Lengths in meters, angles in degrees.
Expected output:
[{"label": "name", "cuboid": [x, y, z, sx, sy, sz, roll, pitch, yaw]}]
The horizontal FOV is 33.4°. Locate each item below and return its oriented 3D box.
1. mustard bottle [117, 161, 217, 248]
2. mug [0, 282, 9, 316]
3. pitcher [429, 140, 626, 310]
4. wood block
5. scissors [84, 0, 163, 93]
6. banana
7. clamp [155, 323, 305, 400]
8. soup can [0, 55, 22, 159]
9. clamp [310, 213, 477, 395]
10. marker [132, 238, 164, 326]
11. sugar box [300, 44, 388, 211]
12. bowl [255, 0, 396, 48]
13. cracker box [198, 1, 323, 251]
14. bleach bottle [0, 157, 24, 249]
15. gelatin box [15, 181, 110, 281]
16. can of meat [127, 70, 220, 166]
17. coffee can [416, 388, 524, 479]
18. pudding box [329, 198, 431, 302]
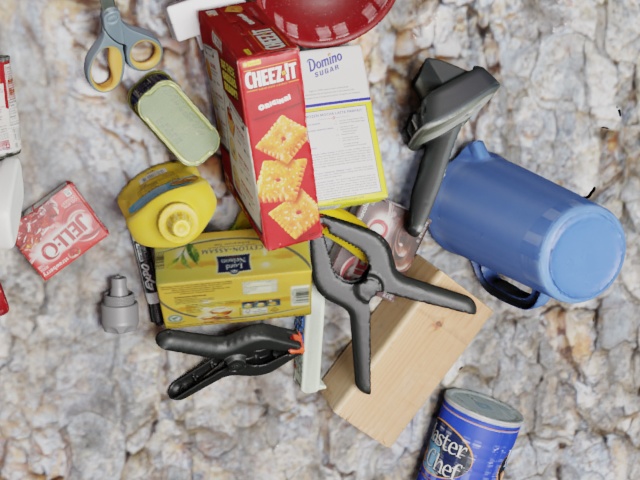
[{"label": "mustard bottle", "cuboid": [-0.158, -0.034, 1.119, 0.096, 0.192, 0.058, -26, 109, -8]}, {"label": "mug", "cuboid": [-0.382, 0.062, 1.145, 0.081, 0.093, 0.117, -21, 139, -15]}, {"label": "pitcher", "cuboid": [0.231, -0.004, 1.205, 0.149, 0.243, 0.145, 35, 91, -27]}, {"label": "wood block", "cuboid": [0.101, 0.133, 1.285, 0.090, 0.090, 0.206, 37, 92, -19]}, {"label": "scissors", "cuboid": [-0.198, -0.229, 1.094, 0.096, 0.016, 0.202, -16, 150, -30]}, {"label": "banana", "cuboid": [-0.009, -0.016, 1.227, 0.198, 0.037, 0.070, 12, 114, 4]}, {"label": "clamp", "cuboid": [-0.106, 0.127, 1.221, 0.171, 0.039, 0.120, -18, 145, -2]}, {"label": "soup can", "cuboid": [-0.350, -0.138, 1.108, 0.068, 0.068, 0.102, -7, 106, -13]}, {"label": "clamp", "cuboid": [0.065, 0.050, 1.199, 0.164, 0.036, 0.210, -31, 100, 3]}, {"label": "marker", "cuboid": [-0.195, 0.041, 1.220, 0.020, 0.020, 0.121, -14, 106, -12]}, {"label": "sugar box", "cuboid": [0.014, -0.125, 1.195, 0.093, 0.048, 0.176, -8, 84, -13]}, {"label": "bowl", "cuboid": [0.004, -0.288, 1.152, 0.162, 0.055, 0.162, -9, 138, -8]}, {"label": "cracker box", "cuboid": [-0.061, -0.122, 1.113, 0.072, 0.164, 0.214, -15, 122, -14]}, {"label": "bleach bottle", "cuboid": [-0.441, -0.040, 1.102, 0.250, 0.102, 0.068, 1, 134, -7]}, {"label": "gelatin box", "cuboid": [-0.289, -0.011, 1.176, 0.089, 0.030, 0.073, -36, 110, -4]}, {"label": "can of meat", "cuboid": [-0.157, -0.131, 1.153, 0.057, 0.084, 0.102, -42, 110, -2]}, {"label": "coffee can", "cuboid": [0.183, 0.270, 1.333, 0.102, 0.103, 0.140, 14, 99, -18]}, {"label": "pudding box", "cuboid": [0.067, 0.006, 1.271, 0.090, 0.039, 0.113, 22, 96, -18]}]
